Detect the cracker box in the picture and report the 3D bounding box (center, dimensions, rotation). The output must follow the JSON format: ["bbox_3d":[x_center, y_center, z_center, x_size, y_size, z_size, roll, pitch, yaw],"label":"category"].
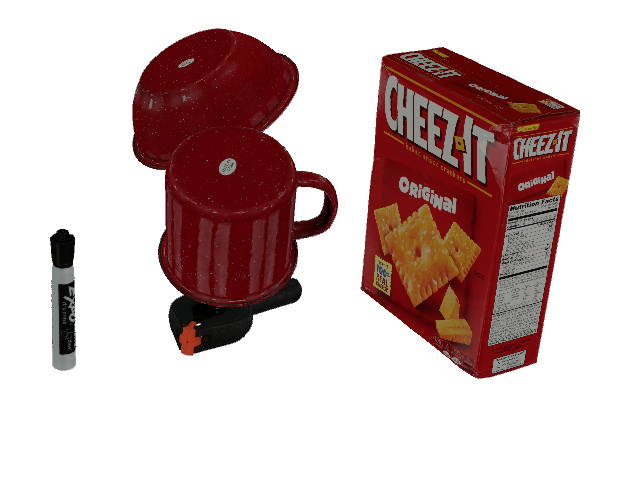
[{"bbox_3d":[0.107,-0.024,0.836,0.072,0.214,0.164,-13,31,-29],"label":"cracker box"}]

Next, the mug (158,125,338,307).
[{"bbox_3d":[-0.046,-0.019,0.683,0.117,0.093,0.081,-4,-40,-10],"label":"mug"}]

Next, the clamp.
[{"bbox_3d":[-0.105,0.061,1.039,0.120,0.039,0.171,9,19,24],"label":"clamp"}]

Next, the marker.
[{"bbox_3d":[-0.203,0.047,0.842,0.020,0.121,0.020,5,26,-3],"label":"marker"}]

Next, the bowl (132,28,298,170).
[{"bbox_3d":[-0.102,-0.132,0.915,0.162,0.055,0.162,-18,38,15],"label":"bowl"}]
